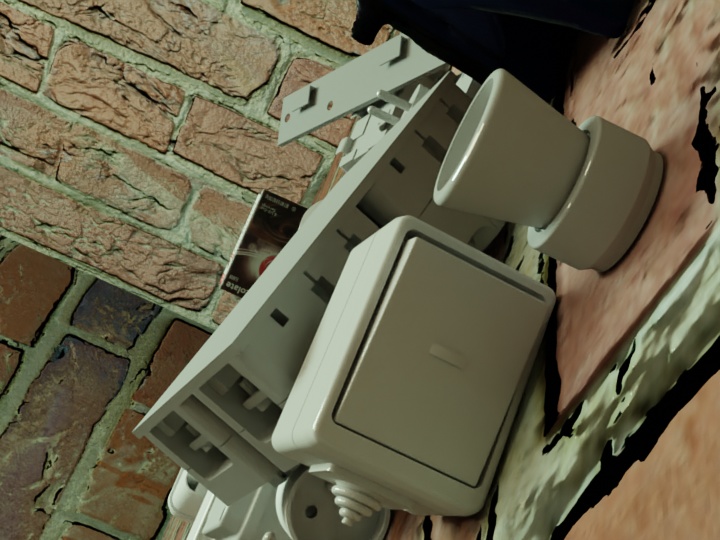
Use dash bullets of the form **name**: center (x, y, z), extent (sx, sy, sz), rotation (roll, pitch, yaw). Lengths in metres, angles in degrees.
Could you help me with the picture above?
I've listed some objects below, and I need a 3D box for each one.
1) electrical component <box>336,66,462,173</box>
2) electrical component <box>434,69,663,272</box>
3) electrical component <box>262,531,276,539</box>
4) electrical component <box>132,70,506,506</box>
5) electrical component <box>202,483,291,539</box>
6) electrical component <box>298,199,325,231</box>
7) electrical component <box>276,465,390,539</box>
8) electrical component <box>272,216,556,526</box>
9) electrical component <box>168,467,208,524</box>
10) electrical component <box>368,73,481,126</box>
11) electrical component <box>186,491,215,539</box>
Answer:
- **electrical component**: center (0.032, -0.095, 0.723), extent (0.079, 0.063, 0.121), rotation (-29, 28, 37)
- **electrical component**: center (0.056, -0.029, 0.324), extent (0.045, 0.055, 0.045), rotation (-155, 90, -84)
- **electrical component**: center (-0.041, 0.137, 0.404), extent (0.043, 0.077, 0.079), rotation (-118, 53, -83)
- **electrical component**: center (-0.005, 0.009, 0.474), extent (0.105, 0.060, 0.186), rotation (-40, 11, 50)
- **electrical component**: center (-0.043, 0.121, 0.593), extent (0.113, 0.057, 0.078), rotation (130, 164, -69)
- **electrical component**: center (0.000, 0.000, 0.603), extent (0.080, 0.080, 0.051), rotation (-72, 3, -50)
- **electrical component**: center (-0.015, 0.104, 0.480), extent (0.081, 0.043, 0.043), rotation (143, 151, -78)
- **electrical component**: center (0.016, 0.039, 0.355), extent (0.096, 0.062, 0.061), rotation (-67, 12, -18)
- **electrical component**: center (-0.088, 0.143, 0.814), extent (0.057, 0.078, 0.113), rotation (-54, 12, 51)
- **electrical component**: center (0.040, -0.074, 0.569), extent (0.138, 0.074, 0.052), rotation (128, 165, -67)
- **electrical component**: center (-0.082, 0.179, 0.702), extent (0.078, 0.057, 0.113), rotation (128, 165, -67)
